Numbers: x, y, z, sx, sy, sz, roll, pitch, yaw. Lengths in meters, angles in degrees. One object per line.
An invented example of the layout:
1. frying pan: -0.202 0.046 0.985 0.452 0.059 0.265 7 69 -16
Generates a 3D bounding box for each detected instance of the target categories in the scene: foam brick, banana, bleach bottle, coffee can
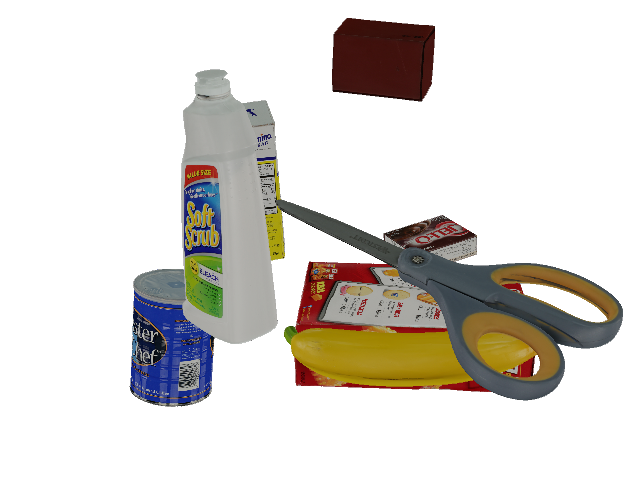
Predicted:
1. foam brick: 0.052 -0.151 0.888 0.078 0.051 0.053 9 28 14
2. banana: 0.061 0.078 0.767 0.198 0.037 0.069 2 29 13
3. bleach bottle: -0.093 -0.034 0.987 0.067 0.251 0.103 -21 30 -33
4. coffee can: -0.180 0.117 1.307 0.103 0.140 0.103 5 18 -2

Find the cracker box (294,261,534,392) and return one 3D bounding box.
1. cracker box: 0.087 0.081 1.022 0.213 0.072 0.164 2 19 3

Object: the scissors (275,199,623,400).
1. scissors: 0.051 0.028 0.551 0.202 0.016 0.096 13 43 18

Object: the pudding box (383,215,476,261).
1. pudding box: 0.165 0.005 1.605 0.113 0.039 0.090 -19 28 -22

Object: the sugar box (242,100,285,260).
1. sugar box: -0.074 -0.072 1.294 0.048 0.176 0.093 -9 25 -6
